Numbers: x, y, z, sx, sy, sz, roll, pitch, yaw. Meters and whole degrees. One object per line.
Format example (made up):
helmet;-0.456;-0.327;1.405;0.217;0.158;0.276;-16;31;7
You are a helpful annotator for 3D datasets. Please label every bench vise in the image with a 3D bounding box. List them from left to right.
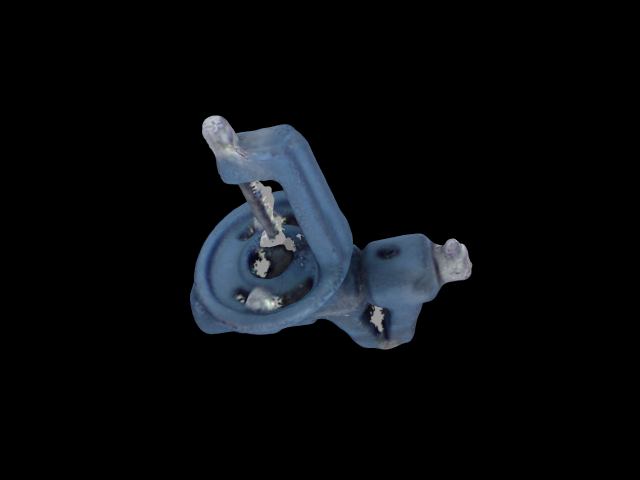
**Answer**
bench vise;0.000;-0.008;0.407;0.207;0.220;0.121;-15;54;-11
